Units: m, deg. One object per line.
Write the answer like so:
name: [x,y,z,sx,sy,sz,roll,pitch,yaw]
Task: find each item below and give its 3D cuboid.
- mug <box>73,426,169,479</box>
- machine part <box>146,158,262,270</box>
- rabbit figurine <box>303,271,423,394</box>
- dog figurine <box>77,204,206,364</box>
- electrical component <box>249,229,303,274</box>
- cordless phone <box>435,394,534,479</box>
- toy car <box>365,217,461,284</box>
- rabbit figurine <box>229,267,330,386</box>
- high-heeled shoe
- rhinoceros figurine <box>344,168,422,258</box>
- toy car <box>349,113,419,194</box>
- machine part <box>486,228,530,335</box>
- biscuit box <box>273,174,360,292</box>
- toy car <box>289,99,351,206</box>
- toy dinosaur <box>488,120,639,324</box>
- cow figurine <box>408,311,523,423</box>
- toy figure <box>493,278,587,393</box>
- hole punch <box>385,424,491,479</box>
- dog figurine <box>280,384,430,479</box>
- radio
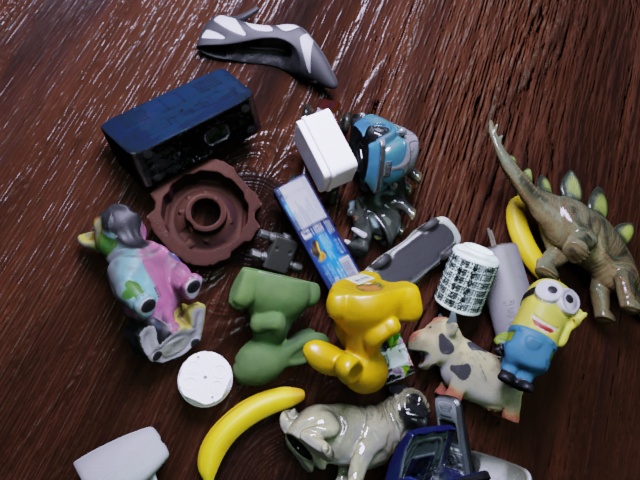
mug: [-0.253,0.310,0.718,0.107,0.080,0.109,-33,77,-29]
machine part: [-0.183,-0.039,0.861,0.179,0.056,0.179,3,72,-9]
rabbit figurine: [0.063,0.146,0.760,0.162,0.122,0.173,-23,119,-46]
dog figurine: [-0.269,0.054,0.791,0.108,0.191,0.219,-24,47,-35]
electrical component: [-0.064,0.019,0.863,0.094,0.021,0.063,20,104,-26]
cordless phone: [0.231,0.315,0.767,0.089,0.147,0.184,-13,91,-31]
toy car: [0.157,0.032,0.905,0.202,0.056,0.073,-35,88,-22]
rabbit figurine: [-0.072,0.137,0.813,0.159,0.121,0.170,14,88,-14]
high-heeled shoe: [-0.096,-0.324,0.964,0.249,0.086,0.145,42,72,9]
rhinoceros figurine: [0.104,-0.055,0.916,0.112,0.073,0.190,23,68,-4]
toy car: [0.107,-0.145,0.878,0.103,0.109,0.162,-1,30,-12]
machine part: [0.318,0.095,0.906,0.079,0.079,0.243,-6,74,-13]
biscuit box: [-0.002,-0.003,0.862,0.059,0.063,0.202,-29,91,-6]
toy car: [0.000,-0.150,0.937,0.089,0.053,0.202,9,74,2]
toy dinosaur: [0.442,-0.013,0.936,0.471,0.105,0.198,42,50,-14]
cow figurine: [0.232,0.195,0.853,0.195,0.085,0.127,23,75,-1]
toy figure: [0.322,0.139,0.811,0.082,0.089,0.180,33,78,-14]
hole punch: [0.146,0.317,0.729,0.142,0.115,0.092,10,36,-44]
dog figurine: [0.056,0.263,0.796,0.172,0.121,0.190,48,57,-2]
radio: [-0.217,-0.183,0.865,0.229,0.073,0.131,-33,49,-18]
